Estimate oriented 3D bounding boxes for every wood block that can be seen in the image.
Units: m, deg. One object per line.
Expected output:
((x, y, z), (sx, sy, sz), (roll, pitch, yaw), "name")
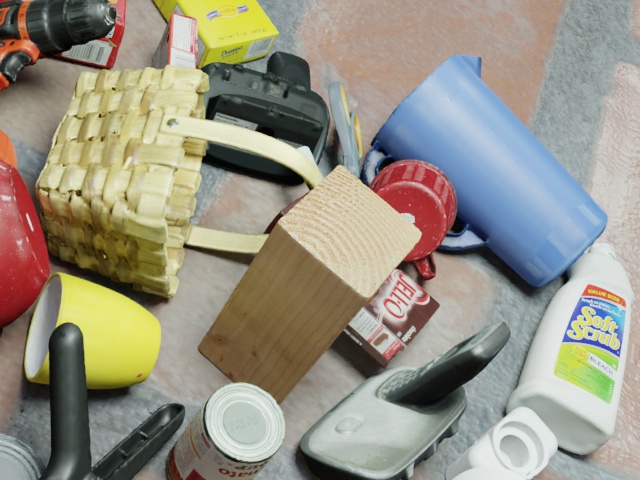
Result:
((-0.013, 0.046, 0.886), (0.090, 0.206, 0.090), (40, 49, 5), "wood block")

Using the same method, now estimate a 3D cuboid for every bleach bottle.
((0.265, 0.092, 1.089), (0.102, 0.068, 0.250), (30, 47, -5), "bleach bottle")

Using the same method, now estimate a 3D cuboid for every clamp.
((-0.178, 0.175, 0.779), (0.036, 0.164, 0.210), (1, 53, 30), "clamp")

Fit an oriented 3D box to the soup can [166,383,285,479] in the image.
((-0.075, 0.163, 0.842), (0.068, 0.102, 0.068), (14, 52, -18), "soup can")

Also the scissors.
((0.026, -0.089, 1.064), (0.016, 0.096, 0.201), (-14, 29, 12), "scissors")

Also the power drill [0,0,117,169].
((-0.275, -0.134, 0.929), (0.057, 0.185, 0.187), (56, 35, -44), "power drill")

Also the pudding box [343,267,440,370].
((0.056, 0.061, 1.000), (0.090, 0.039, 0.113), (41, 30, 6), "pudding box")

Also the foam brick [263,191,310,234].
((-0.007, 0.001, 1.024), (0.078, 0.051, 0.052), (46, 50, 10), "foam brick")

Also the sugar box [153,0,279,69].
((-0.130, -0.268, 1.158), (0.093, 0.048, 0.176), (-20, 69, -36), "sugar box")

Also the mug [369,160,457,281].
((0.090, -0.015, 1.046), (0.081, 0.093, 0.117), (-56, 131, -74), "mug")

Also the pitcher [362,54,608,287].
((0.172, -0.061, 1.119), (0.243, 0.149, 0.144), (45, 35, 4), "pitcher")

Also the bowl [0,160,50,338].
((-0.251, -0.006, 0.831), (0.055, 0.162, 0.162), (-17, 64, -6), "bowl")

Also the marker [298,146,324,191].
((0.006, -0.036, 1.009), (0.020, 0.020, 0.121), (-11, 62, -32), "marker")

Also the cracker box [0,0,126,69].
((-0.278, -0.288, 1.081), (0.164, 0.072, 0.213), (10, 53, -21), "cracker box")

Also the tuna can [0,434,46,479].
((-0.245, 0.188, 0.785), (0.086, 0.034, 0.086), (13, 53, -18), "tuna can")

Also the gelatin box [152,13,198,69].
((-0.145, -0.169, 1.062), (0.030, 0.073, 0.089), (11, 53, -19), "gelatin box")
